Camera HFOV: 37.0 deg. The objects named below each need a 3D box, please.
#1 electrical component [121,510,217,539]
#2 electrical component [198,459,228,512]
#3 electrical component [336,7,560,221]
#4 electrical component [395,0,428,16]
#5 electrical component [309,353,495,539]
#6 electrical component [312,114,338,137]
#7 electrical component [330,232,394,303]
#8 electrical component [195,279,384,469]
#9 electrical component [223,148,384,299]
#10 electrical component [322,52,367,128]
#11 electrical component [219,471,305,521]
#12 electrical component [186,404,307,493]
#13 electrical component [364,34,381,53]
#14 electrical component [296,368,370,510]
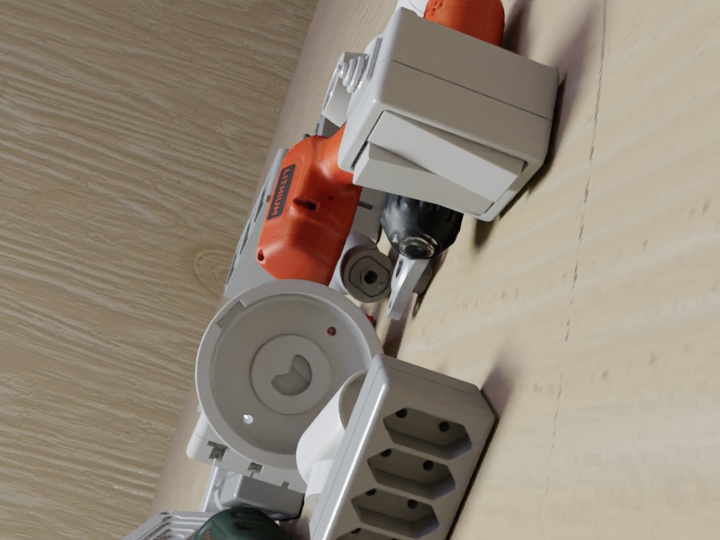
[{"bbox_3d":[-0.143,0.232,0.827,0.113,0.078,0.057,-24,-69,-70],"label":"electrical component"},{"bbox_3d":[-0.104,0.189,0.904,0.075,0.047,0.083,131,156,-66],"label":"electrical component"},{"bbox_3d":[0.032,-0.067,0.486,0.061,0.096,0.061,125,161,-60],"label":"electrical component"},{"bbox_3d":[0.053,-0.181,0.726,0.047,0.055,0.055,115,170,-49],"label":"electrical component"},{"bbox_3d":[0.014,0.079,0.455,0.075,0.047,0.083,-111,41,-76],"label":"electrical component"},{"bbox_3d":[-0.027,-0.077,0.966,0.108,0.056,0.108,-84,16,-54],"label":"electrical component"},{"bbox_3d":[0.000,0.000,0.711,0.065,0.044,0.044,-145,74,-75],"label":"electrical component"},{"bbox_3d":[-0.042,0.063,0.636,0.060,0.108,0.108,124,164,-77],"label":"electrical component"},{"bbox_3d":[-0.045,-0.025,0.865,0.150,0.089,0.061,123,163,-55],"label":"electrical component"},{"bbox_3d":[0.012,-0.099,0.725,0.079,0.077,0.043,118,167,-46],"label":"electrical component"},{"bbox_3d":[-0.064,0.138,0.781,0.083,0.047,0.075,135,154,-69],"label":"electrical component"},{"bbox_3d":[-0.059,0.099,0.696,0.050,0.089,0.055,-82,15,-49],"label":"electrical component"},{"bbox_3d":[0.030,-0.141,0.777,0.047,0.055,0.055,-97,27,-61],"label":"electrical component"},{"bbox_3d":[-0.005,0.098,0.529,0.077,0.044,0.079,124,162,-57],"label":"electrical component"}]
